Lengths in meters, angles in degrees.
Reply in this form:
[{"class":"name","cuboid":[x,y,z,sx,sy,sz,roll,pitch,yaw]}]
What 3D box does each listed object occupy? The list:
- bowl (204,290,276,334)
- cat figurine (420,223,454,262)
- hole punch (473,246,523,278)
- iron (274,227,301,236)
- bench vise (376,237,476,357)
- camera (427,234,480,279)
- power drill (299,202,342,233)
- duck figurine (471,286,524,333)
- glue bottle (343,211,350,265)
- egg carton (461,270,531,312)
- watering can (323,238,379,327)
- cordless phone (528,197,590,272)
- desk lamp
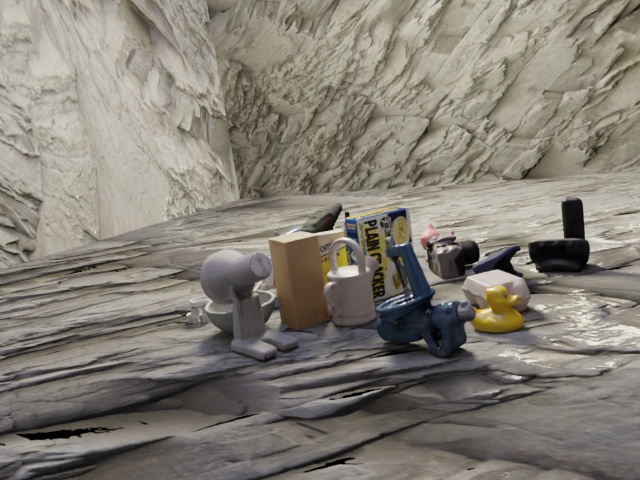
[{"class":"bowl","cuboid":[-0.181,0.177,1.341,0.167,0.075,0.167,-8,11,2]},{"class":"cat figurine","cuboid":[0.350,0.007,1.706,0.128,0.118,0.067,-12,12,-18]},{"class":"hole punch","cuboid":[0.443,0.061,1.440,0.109,0.091,0.100,-18,15,-41]},{"class":"iron","cuboid":[-0.046,0.017,1.869,0.259,0.141,0.118,-17,14,-37]},{"class":"bench vise","cuboid":[0.196,0.100,1.090,0.206,0.220,0.122,-2,13,26]},{"class":"camera","cuboid":[0.374,0.035,1.590,0.137,0.101,0.143,-9,11,-4]},{"class":"power drill","cuboid":[0.016,0.006,1.709,0.075,0.208,0.230,-2,13,29]},{"class":"duck figurine","cuboid":[0.351,0.135,1.149,0.104,0.086,0.078,-5,12,17]},{"class":"glue bottle","cuboid":[0.093,-0.005,1.798,0.078,0.173,0.037,-5,12,15]},{"class":"egg carton","cuboid":[0.388,0.115,1.264,0.107,0.069,0.150,-11,12,-15]},{"class":"watering can","cuboid":[0.070,0.087,1.307,0.100,0.194,0.173,-3,12,22]},{"class":"cordless phone","cuboid":[0.609,-0.017,1.468,0.147,0.185,0.094,-3,13,24]},{"class":"desk lamp","cuboid":[-0.153,0.125,1.224,0.118,0.214,0.202,-18,15,-41]}]
